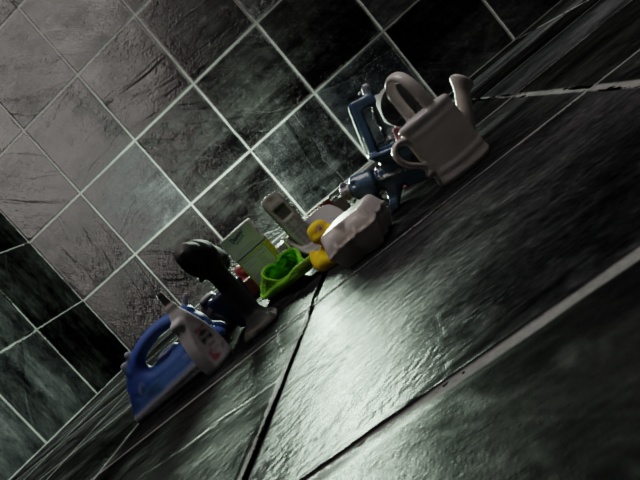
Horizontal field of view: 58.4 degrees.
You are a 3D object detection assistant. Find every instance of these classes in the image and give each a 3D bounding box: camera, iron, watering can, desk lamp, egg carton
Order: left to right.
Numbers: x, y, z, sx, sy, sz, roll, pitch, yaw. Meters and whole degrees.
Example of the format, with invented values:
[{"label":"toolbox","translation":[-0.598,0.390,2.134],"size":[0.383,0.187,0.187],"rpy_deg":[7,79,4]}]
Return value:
[{"label":"iron","translation":[-0.314,0.234,1.160],"size":[0.258,0.141,0.118],"rpy_deg":[-41,6,-7]},{"label":"camera","translation":[-0.262,0.187,1.402],"size":[0.143,0.101,0.136],"rpy_deg":[-42,6,-11]},{"label":"egg carton","translation":[0.063,-0.016,0.953],"size":[0.107,0.069,0.150],"rpy_deg":[-38,6,22]},{"label":"desk lamp","translation":[0.238,-0.349,1.669],"size":[0.118,0.213,0.203],"rpy_deg":[-41,6,-3]},{"label":"watering can","translation":[0.180,-0.195,0.927],"size":[0.173,0.194,0.100],"rpy_deg":[-44,7,-29]}]

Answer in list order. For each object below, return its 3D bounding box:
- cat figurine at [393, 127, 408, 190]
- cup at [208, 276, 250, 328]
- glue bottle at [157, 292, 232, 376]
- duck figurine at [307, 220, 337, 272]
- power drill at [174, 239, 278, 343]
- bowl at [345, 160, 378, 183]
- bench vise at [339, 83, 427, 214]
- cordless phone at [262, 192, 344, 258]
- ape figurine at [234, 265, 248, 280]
[{"label":"cat figurine","translation":[0.187,-0.191,1.249],"size":[0.128,0.118,0.067],"rpy_deg":[-40,6,7]},{"label":"cup","translation":[-0.185,0.144,1.243],"size":[0.092,0.095,0.117],"rpy_deg":[-44,7,-32]},{"label":"glue bottle","translation":[-0.235,0.161,1.035],"size":[0.037,0.173,0.078],"rpy_deg":[-38,6,22]},{"label":"duck figurine","translation":[0.010,0.004,1.074],"size":[0.104,0.086,0.078],"rpy_deg":[-36,7,38]},{"label":"power drill","translation":[-0.171,0.082,1.039],"size":[0.075,0.208,0.229],"rpy_deg":[-41,6,-2]},{"label":"bowl","translation":[0.144,-0.181,1.695],"size":[0.167,0.075,0.167],"rpy_deg":[-40,5,5]},{"label":"bench vise","translation":[0.106,-0.167,1.072],"size":[0.207,0.220,0.121],"rpy_deg":[-41,6,-3]},{"label":"cordless phone","translation":[-0.033,-0.056,1.325],"size":[0.148,0.185,0.094],"rpy_deg":[-43,6,-22]},{"label":"ape figurine","translation":[-0.236,0.119,1.818],"size":[0.076,0.092,0.078],"rpy_deg":[-37,7,32]}]
